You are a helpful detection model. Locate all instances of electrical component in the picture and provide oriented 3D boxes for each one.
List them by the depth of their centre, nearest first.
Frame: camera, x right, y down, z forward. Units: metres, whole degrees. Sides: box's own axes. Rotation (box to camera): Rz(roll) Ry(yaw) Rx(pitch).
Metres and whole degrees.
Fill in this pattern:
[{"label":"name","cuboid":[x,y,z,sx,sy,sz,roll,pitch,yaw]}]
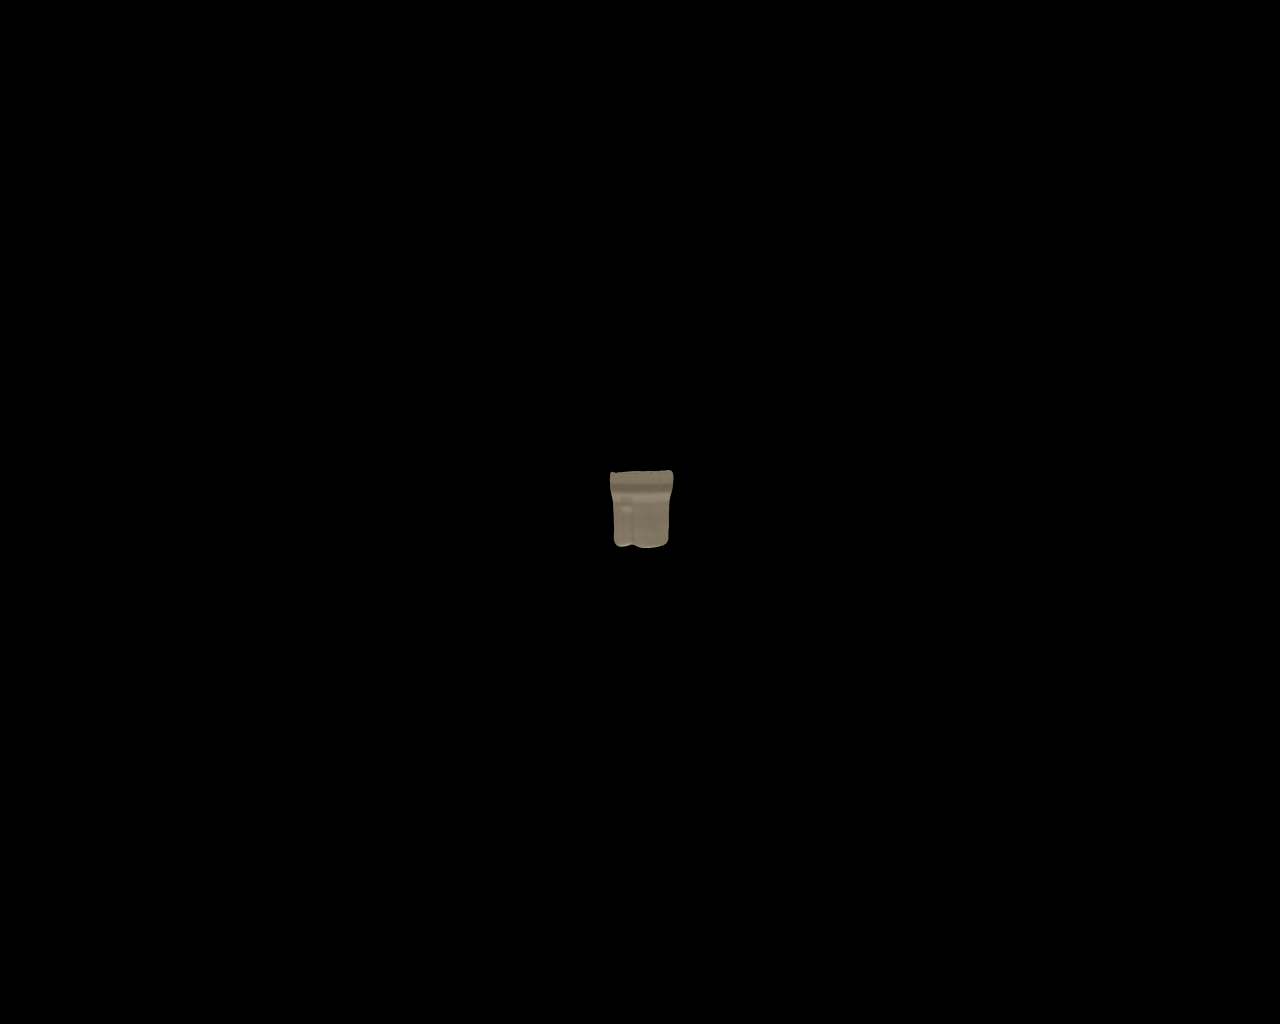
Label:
[{"label":"electrical component","cuboid":[0.001,-0.003,0.650,0.040,0.046,0.040,0,3,0]}]
